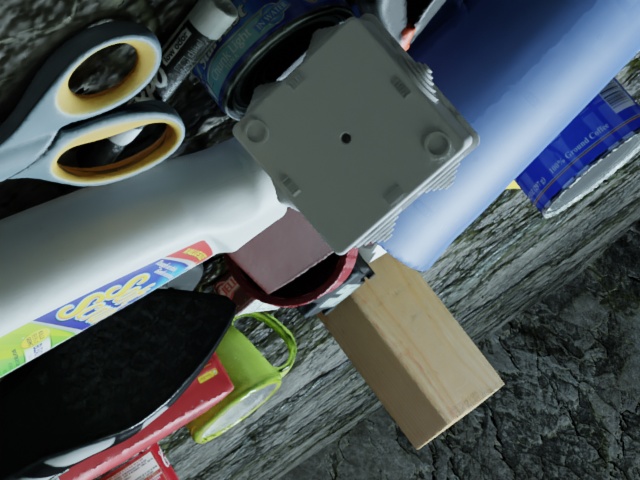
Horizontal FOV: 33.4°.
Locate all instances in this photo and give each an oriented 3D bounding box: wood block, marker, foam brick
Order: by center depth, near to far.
[{"bbox_3d":[-0.083,-0.073,0.524,0.121,0.020,0.020,-44,165,28],"label":"marker"},{"bbox_3d":[-0.022,-0.012,0.718,0.078,0.051,0.053,-33,123,11],"label":"foam brick"},{"bbox_3d":[0.089,0.108,1.152,0.090,0.206,0.091,-29,164,-29],"label":"wood block"}]

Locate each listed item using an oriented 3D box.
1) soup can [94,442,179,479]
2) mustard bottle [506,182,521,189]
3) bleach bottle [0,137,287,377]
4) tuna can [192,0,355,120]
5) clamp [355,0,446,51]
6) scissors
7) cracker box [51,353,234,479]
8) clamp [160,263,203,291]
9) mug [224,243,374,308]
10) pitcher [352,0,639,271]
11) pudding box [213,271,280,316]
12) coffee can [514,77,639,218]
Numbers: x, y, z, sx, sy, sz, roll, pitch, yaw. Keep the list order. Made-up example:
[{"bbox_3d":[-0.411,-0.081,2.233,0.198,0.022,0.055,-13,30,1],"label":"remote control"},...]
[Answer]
[{"bbox_3d":[-0.141,0.226,0.888,0.068,0.102,0.068,-31,178,-1],"label":"soup can"},{"bbox_3d":[0.145,-0.079,0.924,0.191,0.058,0.096,-7,145,-26],"label":"mustard bottle"},{"bbox_3d":[-0.110,0.002,0.564,0.250,0.068,0.103,-27,166,-17],"label":"bleach bottle"},{"bbox_3d":[-0.024,-0.101,0.548,0.086,0.034,0.086,-35,166,-10],"label":"tuna can"},{"bbox_3d":[0.065,-0.168,0.532,0.120,0.039,0.172,-26,158,-23],"label":"clamp"},{"bbox_3d":[-0.146,-0.046,0.460,0.201,0.016,0.096,-14,139,-34],"label":"scissors"},{"bbox_3d":[-0.183,0.145,0.807,0.163,0.072,0.214,-27,175,-35],"label":"cracker box"},{"bbox_3d":[-0.131,0.030,0.708,0.164,0.036,0.210,-32,166,-18],"label":"clamp"},{"bbox_3d":[-0.005,0.001,0.795,0.117,0.093,0.081,-11,176,11],"label":"mug"},{"bbox_3d":[0.097,-0.109,0.661,0.243,0.145,0.149,-44,177,15],"label":"pitcher"},{"bbox_3d":[-0.027,0.018,0.927,0.114,0.039,0.090,-39,167,18],"label":"pudding box"},{"bbox_3d":[0.158,-0.101,0.773,0.102,0.140,0.103,-35,166,-10],"label":"coffee can"}]
